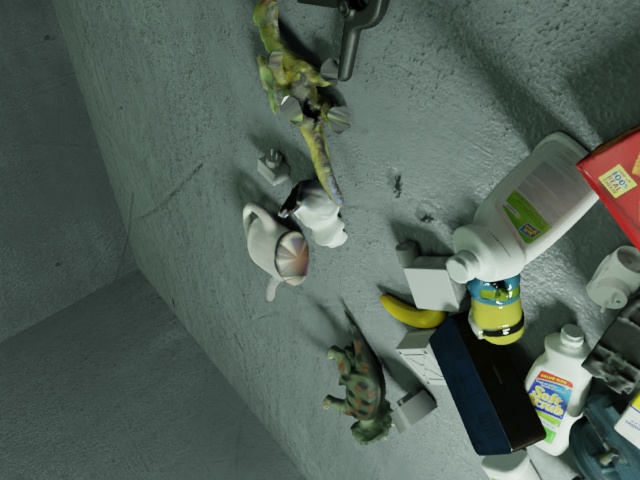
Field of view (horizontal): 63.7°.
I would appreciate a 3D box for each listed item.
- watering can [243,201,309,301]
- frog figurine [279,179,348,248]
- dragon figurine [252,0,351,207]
[{"bbox_3d":[-0.116,0.057,1.385,0.226,0.105,0.340,24,136,45],"label":"watering can"},{"bbox_3d":[0.003,-0.057,1.124,0.158,0.125,0.135,28,148,-19],"label":"frog figurine"},{"bbox_3d":[-0.051,-0.275,1.008,0.246,0.123,0.402,-135,29,-59],"label":"dragon figurine"}]
